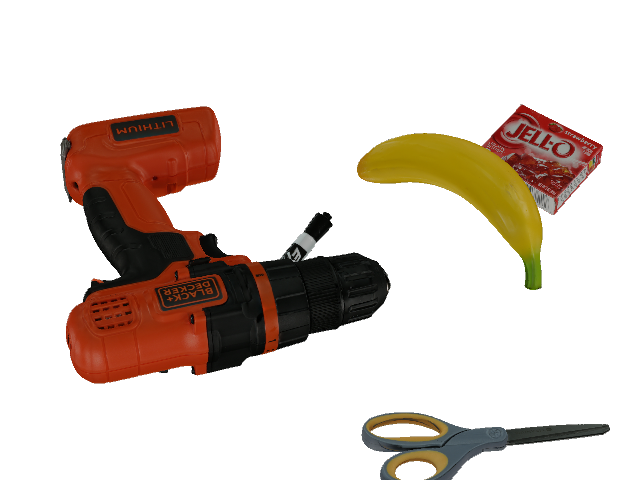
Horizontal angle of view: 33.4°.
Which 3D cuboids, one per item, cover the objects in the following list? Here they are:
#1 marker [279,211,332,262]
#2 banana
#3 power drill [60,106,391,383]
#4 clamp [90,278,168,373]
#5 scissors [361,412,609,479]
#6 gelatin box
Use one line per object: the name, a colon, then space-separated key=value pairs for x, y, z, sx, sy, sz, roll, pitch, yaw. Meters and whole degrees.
marker: x=-0.029 y=0.022 z=0.971 sx=0.020 sy=0.121 sz=0.020 roll=36 pitch=-15 yaw=11
banana: x=0.094 y=-0.040 z=0.762 sx=0.037 sy=0.070 sz=0.198 roll=13 pitch=18 yaw=-42
power drill: x=-0.071 y=-0.005 z=0.640 sx=0.184 sy=0.057 sz=0.188 roll=-10 pitch=44 yaw=-18
clamp: x=-0.173 y=0.080 z=1.101 sx=0.210 sy=0.036 sz=0.164 roll=14 pitch=20 yaw=31
scissors: x=0.132 y=0.171 z=0.852 sx=0.202 sy=0.016 sz=0.096 roll=4 pitch=32 yaw=8
gelatin box: x=0.194 y=-0.074 z=0.956 sx=0.089 sy=0.073 sz=0.030 roll=34 pitch=-23 yaw=28
